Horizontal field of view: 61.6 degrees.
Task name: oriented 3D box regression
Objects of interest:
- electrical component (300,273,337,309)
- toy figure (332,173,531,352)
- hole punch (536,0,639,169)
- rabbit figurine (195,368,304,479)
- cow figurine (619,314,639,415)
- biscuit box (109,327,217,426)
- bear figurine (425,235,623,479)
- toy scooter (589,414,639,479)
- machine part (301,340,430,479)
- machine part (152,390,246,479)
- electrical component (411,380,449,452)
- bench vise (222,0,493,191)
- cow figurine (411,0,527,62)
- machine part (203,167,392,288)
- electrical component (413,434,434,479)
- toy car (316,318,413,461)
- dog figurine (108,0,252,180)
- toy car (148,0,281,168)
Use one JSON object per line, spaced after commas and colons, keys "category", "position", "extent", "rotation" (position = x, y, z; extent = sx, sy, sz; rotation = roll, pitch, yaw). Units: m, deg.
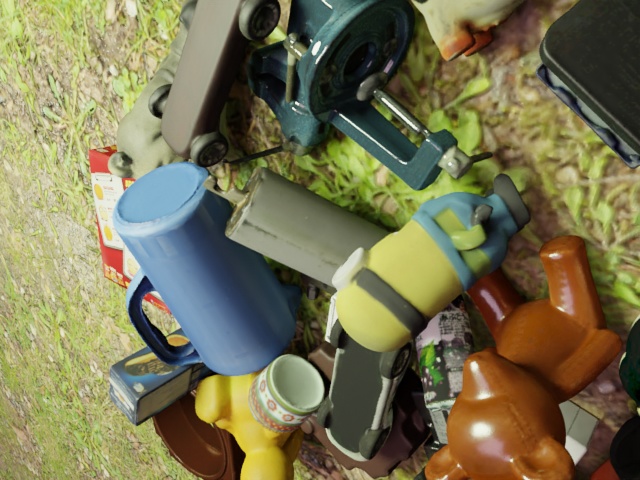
{"category": "electrical component", "position": [0.009, 0.037, 0.629], "extent": [0.063, 0.021, 0.093], "rotation": [25, 123, 29]}
{"category": "toy figure", "position": [0.092, 0.020, 0.449], "extent": [0.089, 0.180, 0.082], "rotation": [59, 180, 44]}
{"category": "hole punch", "position": [0.217, -0.119, 0.353], "extent": [0.116, 0.092, 0.142], "rotation": [-42, 76, 12]}
{"category": "rabbit figurine", "position": [-0.081, 0.261, 0.704], "extent": [0.162, 0.122, 0.173], "rotation": [73, -179, -64]}
{"category": "cow figurine", "position": [0.260, 0.044, 0.368], "extent": [0.068, 0.098, 0.167], "rotation": [27, 125, 35]}
{"category": "biscuit box", "position": [-0.171, 0.153, 0.707], "extent": [0.063, 0.202, 0.059], "rotation": [37, 130, 24]}
{"category": "bear figurine", "position": [0.148, 0.094, 0.417], "extent": [0.120, 0.196, 0.132], "rotation": [-24, 91, 47]}
{"category": "toy scooter", "position": [0.282, 0.231, 0.445], "extent": [0.135, 0.075, 0.183], "rotation": [31, 118, 1]}
{"category": "machine part", "position": [0.045, 0.198, 0.646], "extent": [0.180, 0.056, 0.179], "rotation": [17, 118, 33]}
{"category": "machine part", "position": [-0.184, 0.277, 0.854], "extent": [0.202, 0.087, 0.200], "rotation": [16, 119, 36]}
{"category": "electrical component", "position": [0.139, 0.160, 0.556], "extent": [0.075, 0.048, 0.119], "rotation": [-6, 106, 41]}
{"category": "bench vise", "position": [0.030, -0.121, 0.478], "extent": [0.241, 0.129, 0.223], "rotation": [46, 136, 20]}
{"category": "cow figurine", "position": [0.138, -0.229, 0.364], "extent": [0.195, 0.085, 0.127], "rotation": [-33, 92, 44]}
{"category": "machine part", "position": [-0.001, -0.002, 0.525], "extent": [0.243, 0.079, 0.079], "rotation": [25, 134, -17]}
{"category": "electrical component", "position": [0.150, 0.257, 0.590], "extent": [0.102, 0.045, 0.078], "rotation": [-11, 103, 43]}
{"category": "toy car", "position": [0.045, 0.145, 0.547], "extent": [0.074, 0.056, 0.201], "rotation": [26, 125, 29]}
{"category": "dog figurine", "position": [-0.158, -0.168, 0.583], "extent": [0.121, 0.172, 0.190], "rotation": [22, 129, 20]}
{"category": "toy car", "position": [-0.096, -0.159, 0.484], "extent": [0.089, 0.053, 0.202], "rotation": [48, 128, 22]}
